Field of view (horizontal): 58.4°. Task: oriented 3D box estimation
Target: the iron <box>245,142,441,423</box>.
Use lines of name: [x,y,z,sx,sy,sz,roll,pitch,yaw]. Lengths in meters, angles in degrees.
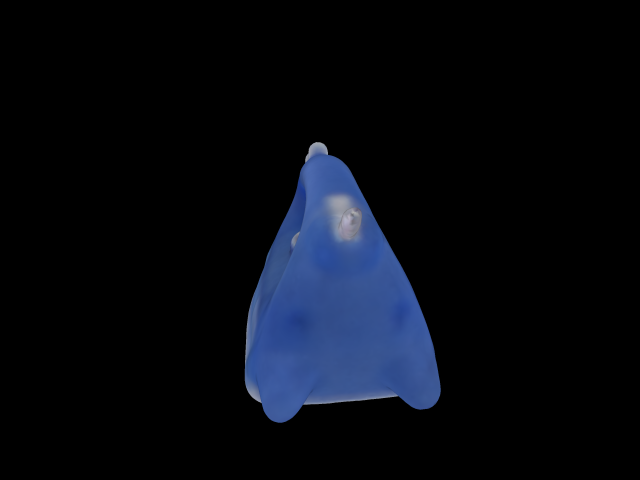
iron: [0.004,0.001,0.400,0.118,0.141,0.258,-3,26,-6]
